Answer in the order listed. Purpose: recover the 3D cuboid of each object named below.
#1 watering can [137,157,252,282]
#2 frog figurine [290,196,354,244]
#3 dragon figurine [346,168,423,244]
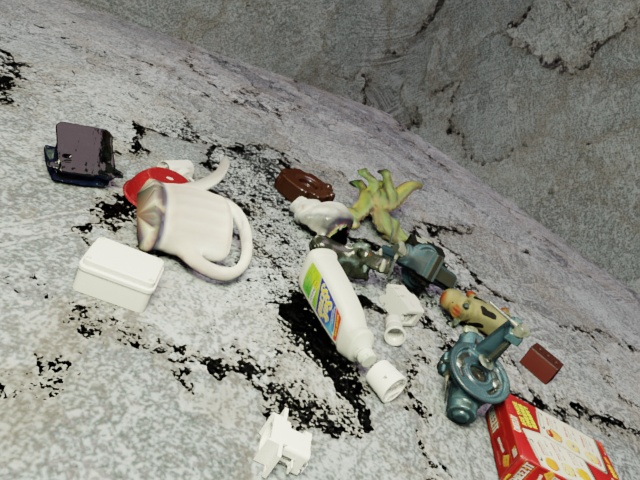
[{"bbox_3d":[-0.245,-0.064,1.005,0.223,0.102,0.356,13,40,-32],"label":"watering can"},{"bbox_3d":[0.004,-0.065,1.300,0.138,0.120,0.162,-16,58,-33],"label":"frog figurine"},{"bbox_3d":[0.205,-0.091,1.567,0.411,0.120,0.246,0,66,-34],"label":"dragon figurine"}]
